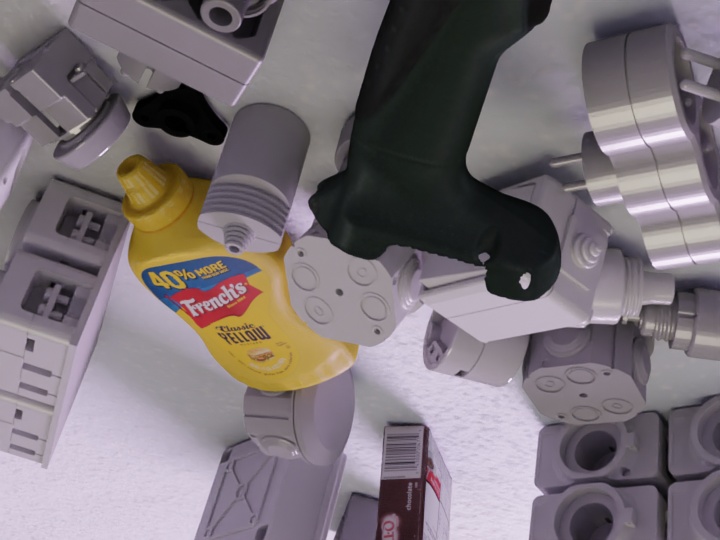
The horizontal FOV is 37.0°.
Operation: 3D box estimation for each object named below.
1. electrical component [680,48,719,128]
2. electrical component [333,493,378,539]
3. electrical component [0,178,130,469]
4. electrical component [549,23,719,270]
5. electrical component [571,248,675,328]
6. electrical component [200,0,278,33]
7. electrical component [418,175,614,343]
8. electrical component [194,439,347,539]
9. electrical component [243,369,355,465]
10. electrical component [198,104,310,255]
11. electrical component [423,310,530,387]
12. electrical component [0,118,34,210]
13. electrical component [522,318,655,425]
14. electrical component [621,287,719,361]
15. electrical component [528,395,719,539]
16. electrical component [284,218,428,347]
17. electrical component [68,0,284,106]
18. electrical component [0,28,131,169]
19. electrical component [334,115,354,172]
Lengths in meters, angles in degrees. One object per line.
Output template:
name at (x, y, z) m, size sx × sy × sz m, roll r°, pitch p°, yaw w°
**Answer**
electrical component at (0.170, -0.073, 0.449) m, size 0.079 × 0.077 × 0.043 m, roll 17°, pitch 145°, yaw -5°
electrical component at (-0.002, 0.268, 0.940) m, size 0.056 × 0.108 × 0.108 m, roll 16°, pitch 144°, yaw 0°
electrical component at (-0.204, 0.038, 0.692) m, size 0.060 × 0.105 × 0.186 m, roll 20°, pitch 144°, yaw -9°
electrical component at (0.129, -0.051, 0.512) m, size 0.074 × 0.052 × 0.138 m, roll -9°, pitch 139°, yaw 28°
electrical component at (0.142, 0.009, 0.599) m, size 0.062 × 0.048 × 0.048 m, roll 3°, pitch 144°, yaw 2°
electrical component at (-0.051, -0.128, 0.456) m, size 0.048 × 0.062 × 0.048 m, roll 9°, pitch 145°, yaw 6°
electrical component at (0.083, -0.007, 0.564) m, size 0.061 × 0.061 × 0.096 m, roll 34°, pitch 151°, yaw -27°
electrical component at (-0.073, 0.188, 0.853) m, size 0.056 × 0.108 × 0.109 m, roll 37°, pitch 138°, yaw -26°
electrical component at (-0.039, 0.092, 0.737) m, size 0.051 × 0.080 × 0.080 m, roll 0°, pitch 143°, yaw 26°
electrical component at (-0.055, -0.042, 0.557) m, size 0.043 × 0.081 × 0.043 m, roll 8°, pitch 144°, yaw 6°
electrical component at (0.071, 0.041, 0.656) m, size 0.047 × 0.055 × 0.055 m, roll 19°, pitch 144°, yaw -14°
electrical component at (-0.213, -0.053, 0.595) m, size 0.043 × 0.077 × 0.079 m, roll 22°, pitch 144°, yaw -13°
electrical component at (0.138, 0.055, 0.655) m, size 0.080 × 0.051 × 0.080 m, roll 8°, pitch 144°, yaw 6°
electrical component at (0.190, 0.030, 0.614) m, size 0.078 × 0.040 × 0.040 m, roll 7°, pitch 144°, yaw 9°
electrical component at (0.209, 0.149, 0.714) m, size 0.186 × 0.105 × 0.060 m, roll -14°, pitch 137°, yaw 32°
electrical component at (0.000, 0.000, 0.605) m, size 0.080 × 0.051 × 0.080 m, roll 16°, pitch 127°, yaw 22°
electrical component at (-0.091, -0.110, 0.505) m, size 0.083 × 0.047 × 0.076 m, roll 25°, pitch 143°, yaw -16°
electrical component at (-0.154, -0.086, 0.560) m, size 0.066 × 0.048 × 0.055 m, roll -20°, pitch 125°, yaw 37°
electrical component at (0.007, -0.049, 0.550) m, size 0.045 × 0.055 × 0.045 m, roll 8°, pitch 144°, yaw 6°
